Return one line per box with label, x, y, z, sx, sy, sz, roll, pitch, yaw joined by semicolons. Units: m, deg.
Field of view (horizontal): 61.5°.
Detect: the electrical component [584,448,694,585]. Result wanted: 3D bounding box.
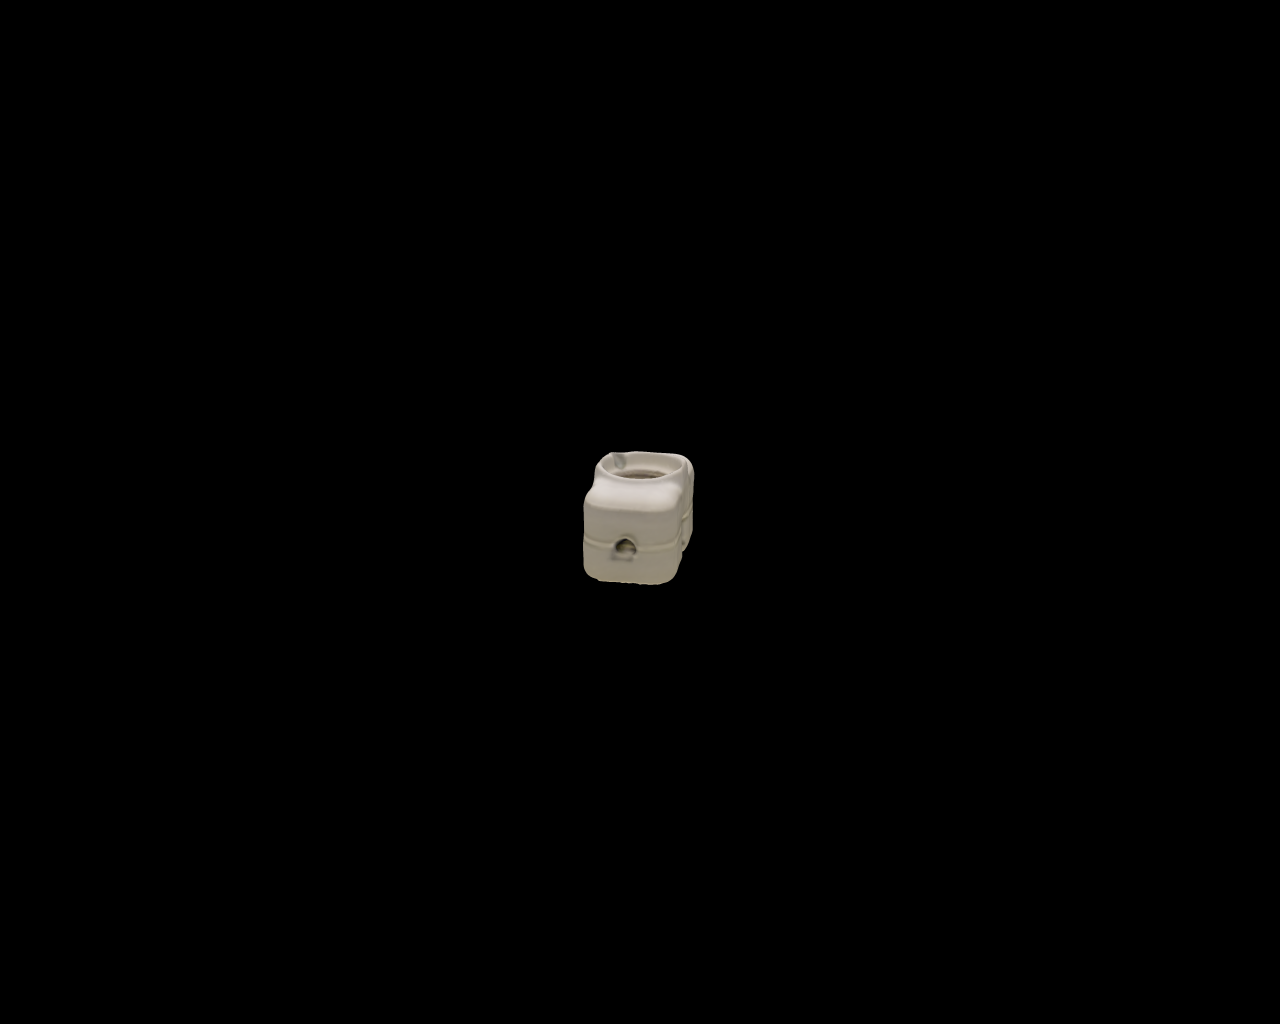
electrical component;0.001;-0.003;0.650;0.054;0.059;0.095;4;21;11
